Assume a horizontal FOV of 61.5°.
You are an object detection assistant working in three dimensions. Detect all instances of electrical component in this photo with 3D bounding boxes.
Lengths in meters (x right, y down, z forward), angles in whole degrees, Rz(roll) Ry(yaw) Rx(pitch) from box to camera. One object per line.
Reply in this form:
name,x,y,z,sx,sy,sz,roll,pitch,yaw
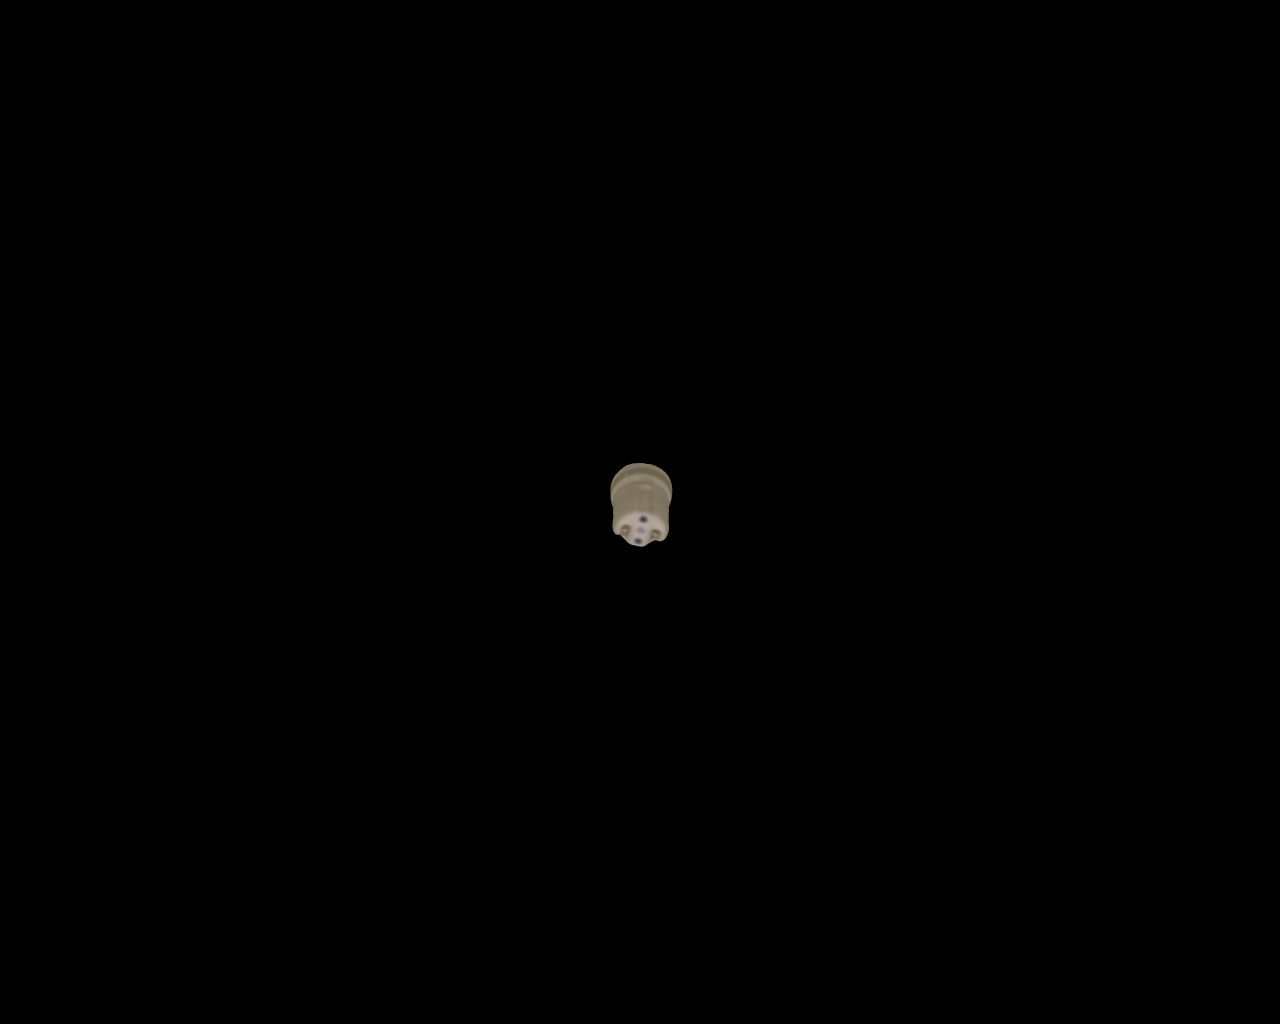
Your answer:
electrical component,0.001,-0.003,0.650,0.040,0.040,0.046,0,37,0
